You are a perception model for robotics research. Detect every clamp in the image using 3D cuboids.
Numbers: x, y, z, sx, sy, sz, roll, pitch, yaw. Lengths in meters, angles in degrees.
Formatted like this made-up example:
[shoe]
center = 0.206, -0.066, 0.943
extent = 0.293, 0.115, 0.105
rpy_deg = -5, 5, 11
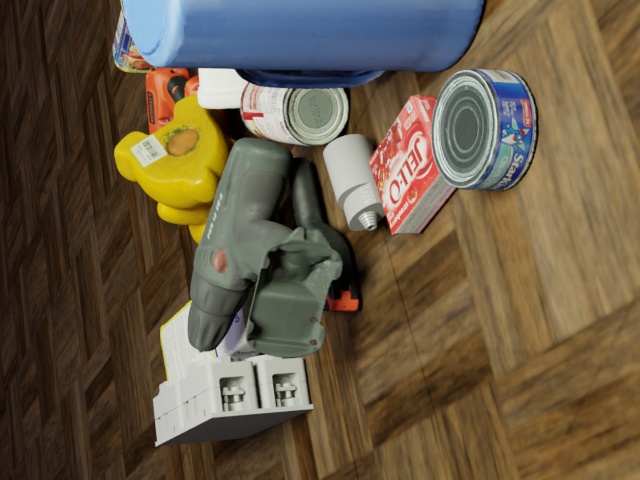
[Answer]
[clamp]
center = -0.007, 0.001, 0.996
extent = 0.172, 0.039, 0.120
rpy_deg = 45, 134, 52

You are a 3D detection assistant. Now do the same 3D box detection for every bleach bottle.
[bleach bottle]
center = -0.097, -0.264, 1.061
extent = 0.102, 0.068, 0.251
rpy_deg = -78, -15, -67

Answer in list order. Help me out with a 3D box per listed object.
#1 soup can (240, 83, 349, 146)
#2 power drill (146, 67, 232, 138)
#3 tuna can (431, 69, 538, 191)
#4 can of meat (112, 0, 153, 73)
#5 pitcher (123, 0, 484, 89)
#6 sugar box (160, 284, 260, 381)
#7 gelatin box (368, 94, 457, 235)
[soup can]
center = -0.025, -0.124, 0.995
extent = 0.102, 0.068, 0.068
rpy_deg = 19, 107, 63
[power drill]
center = -0.154, -0.123, 1.270
extent = 0.188, 0.057, 0.184
rpy_deg = -137, 44, -55
[tuna can]
center = 0.113, -0.077, 0.750
extent = 0.086, 0.033, 0.086
rpy_deg = -1, 90, 64
[can of meat]
center = -0.202, -0.253, 1.321
extent = 0.084, 0.102, 0.057
rpy_deg = 118, 144, -48
[pitcher]
center = -0.016, -0.177, 0.778
extent = 0.145, 0.242, 0.149
rpy_deg = 24, 118, 59
[sugar box]
center = -0.115, 0.104, 1.182
extent = 0.177, 0.048, 0.093
rpy_deg = -37, 57, 43
[gelatin box]
center = 0.075, -0.058, 0.834
extent = 0.089, 0.030, 0.073
rpy_deg = 124, 138, -50
